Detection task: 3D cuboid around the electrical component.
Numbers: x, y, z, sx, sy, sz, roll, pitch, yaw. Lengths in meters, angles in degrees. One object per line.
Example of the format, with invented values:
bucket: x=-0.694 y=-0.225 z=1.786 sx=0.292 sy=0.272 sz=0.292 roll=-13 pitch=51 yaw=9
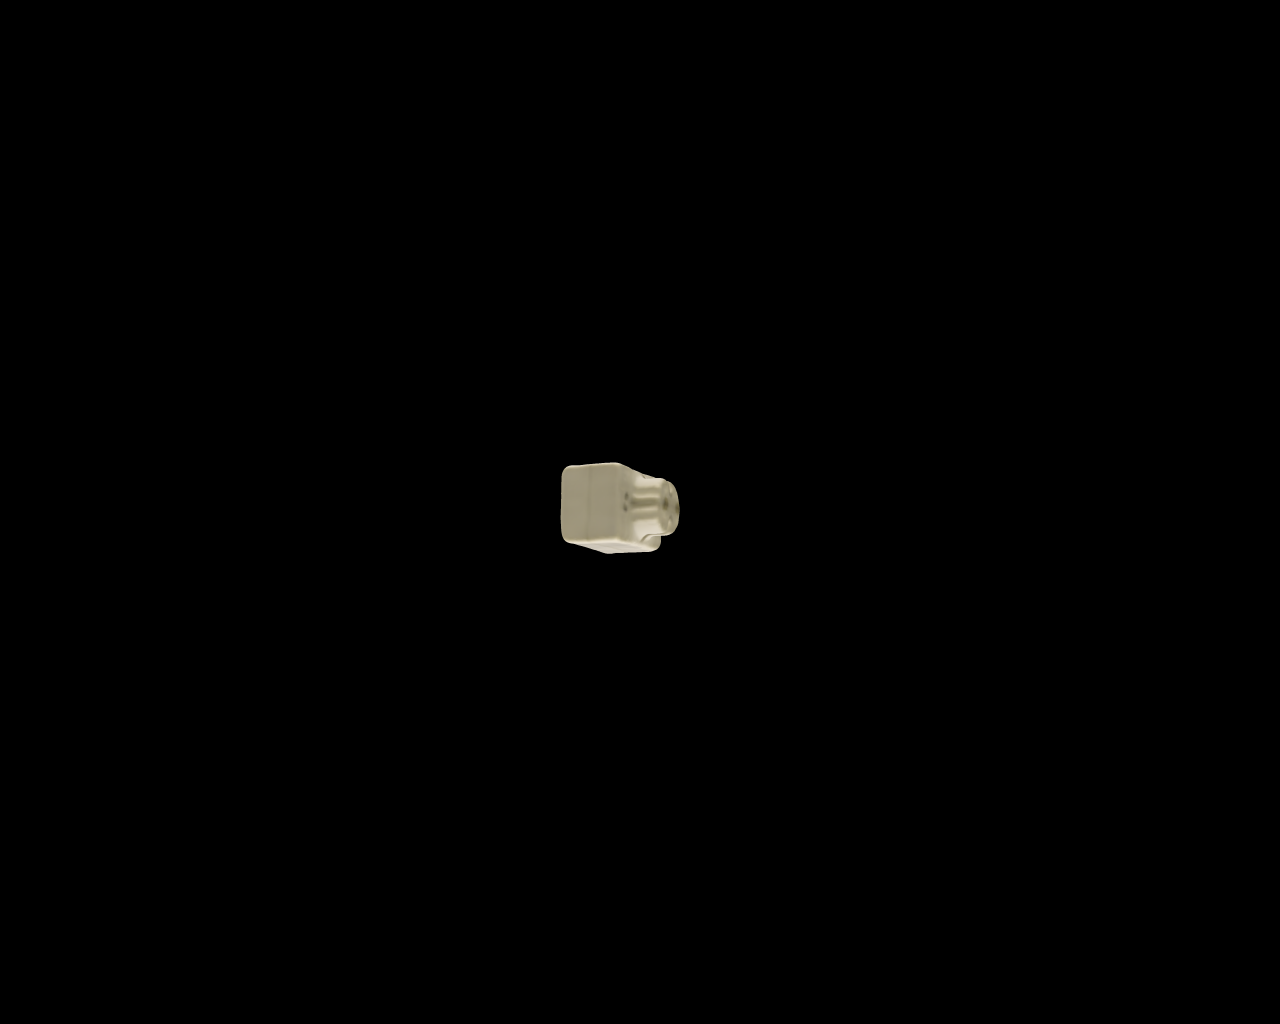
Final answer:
electrical component: x=0.001 y=-0.003 z=0.650 sx=0.077 sy=0.047 sz=0.065 roll=-4 pitch=-10 yaw=23
